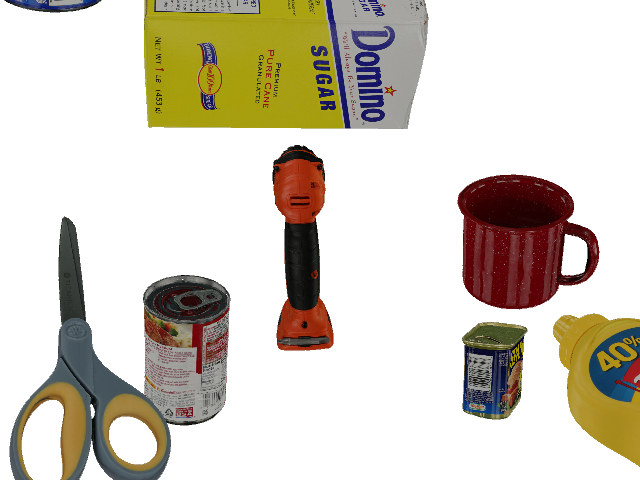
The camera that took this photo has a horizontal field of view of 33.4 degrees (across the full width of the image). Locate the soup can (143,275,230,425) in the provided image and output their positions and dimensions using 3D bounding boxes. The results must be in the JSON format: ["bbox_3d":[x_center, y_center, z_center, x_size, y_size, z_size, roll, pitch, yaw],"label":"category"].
[{"bbox_3d":[-0.108,0.088,0.857,0.068,0.102,0.068,4,29,-2],"label":"soup can"}]

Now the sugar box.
[{"bbox_3d":[-0.024,-0.117,0.689,0.176,0.048,0.093,1,-41,-5],"label":"sugar box"}]

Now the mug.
[{"bbox_3d":[0.170,0.005,0.877,0.117,0.081,0.093,11,34,22],"label":"mug"}]

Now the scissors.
[{"bbox_3d":[-0.128,0.067,0.633,0.096,0.201,0.016,14,-45,-9],"label":"scissors"}]

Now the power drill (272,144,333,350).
[{"bbox_3d":[-0.020,0.004,1.071,0.057,0.188,0.184,-3,16,1],"label":"power drill"}]

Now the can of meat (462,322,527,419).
[{"bbox_3d":[0.191,0.143,1.177,0.057,0.084,0.102,5,10,22],"label":"can of meat"}]

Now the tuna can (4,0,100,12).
[{"bbox_3d":[-0.201,-0.203,0.795,0.086,0.034,0.086,6,37,-4],"label":"tuna can"}]

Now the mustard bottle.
[{"bbox_3d":[0.203,0.095,0.626,0.096,0.058,0.192,-20,31,-20],"label":"mustard bottle"}]
